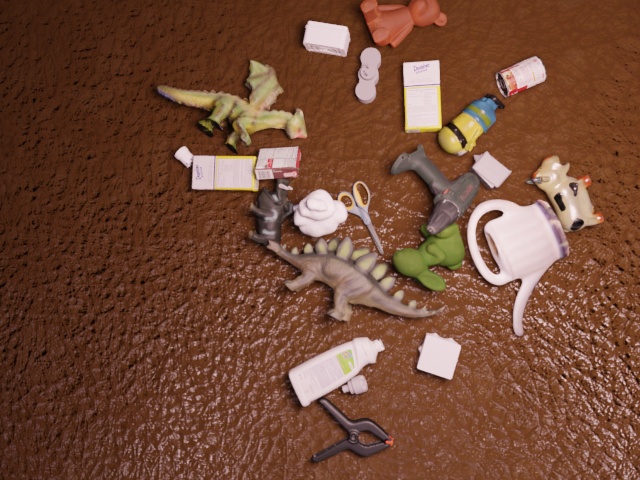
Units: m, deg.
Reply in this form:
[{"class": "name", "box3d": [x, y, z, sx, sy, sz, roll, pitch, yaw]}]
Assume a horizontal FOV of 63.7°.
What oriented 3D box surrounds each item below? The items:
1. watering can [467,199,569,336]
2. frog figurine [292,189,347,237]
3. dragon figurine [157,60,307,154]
[{"class": "watering can", "box3d": [0.500, 0.048, 1.259, 0.224, 0.105, 0.345, -25, 98, 7]}, {"class": "frog figurine", "box3d": [0.004, -0.065, 1.289, 0.137, 0.160, 0.122, 0, 94, -13]}, {"class": "dragon figurine", "box3d": [-0.215, -0.380, 1.388, 0.411, 0.121, 0.245, 36, 77, 6]}]
